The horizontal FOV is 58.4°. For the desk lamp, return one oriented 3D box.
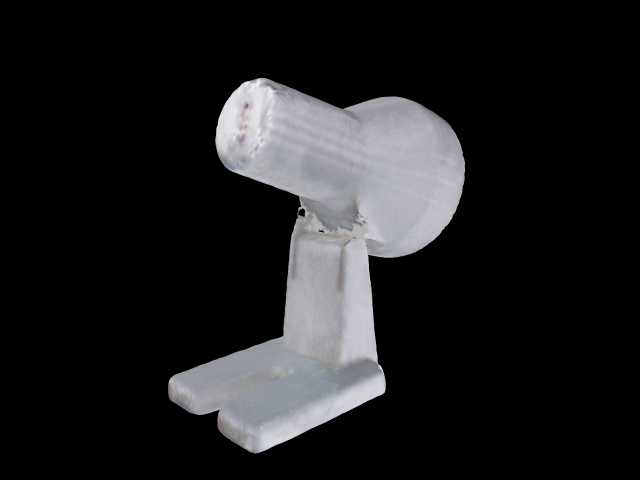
[{"bbox_3d":[0.004,0.001,0.400,0.117,0.213,0.204,10,15,42],"label":"desk lamp"}]
